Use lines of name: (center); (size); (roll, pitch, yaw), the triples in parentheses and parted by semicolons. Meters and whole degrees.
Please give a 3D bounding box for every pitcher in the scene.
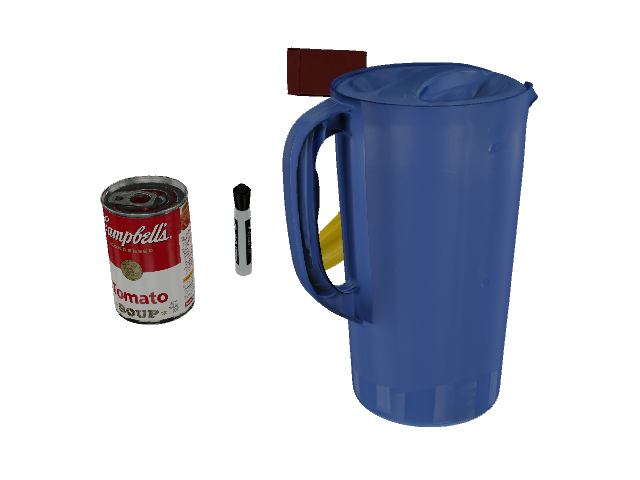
pitcher: (0.065, 0.004, 0.740); (0.149, 0.243, 0.144); (5, 21, 16)

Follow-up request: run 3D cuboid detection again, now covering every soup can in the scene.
soup can: (-0.137, 0.008, 0.857); (0.068, 0.102, 0.068); (0, 29, 0)

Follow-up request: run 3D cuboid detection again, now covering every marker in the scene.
marker: (-0.085, -0.012, 1.163); (0.020, 0.121, 0.020); (1, 41, -1)

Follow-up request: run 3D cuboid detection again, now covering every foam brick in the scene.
foam brick: (0.006, -0.183, 1.164); (0.078, 0.051, 0.053); (0, 11, -16)

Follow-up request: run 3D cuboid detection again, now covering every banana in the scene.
banana: (0.051, -0.034, 0.994); (0.037, 0.197, 0.070); (45, -9, -5)
